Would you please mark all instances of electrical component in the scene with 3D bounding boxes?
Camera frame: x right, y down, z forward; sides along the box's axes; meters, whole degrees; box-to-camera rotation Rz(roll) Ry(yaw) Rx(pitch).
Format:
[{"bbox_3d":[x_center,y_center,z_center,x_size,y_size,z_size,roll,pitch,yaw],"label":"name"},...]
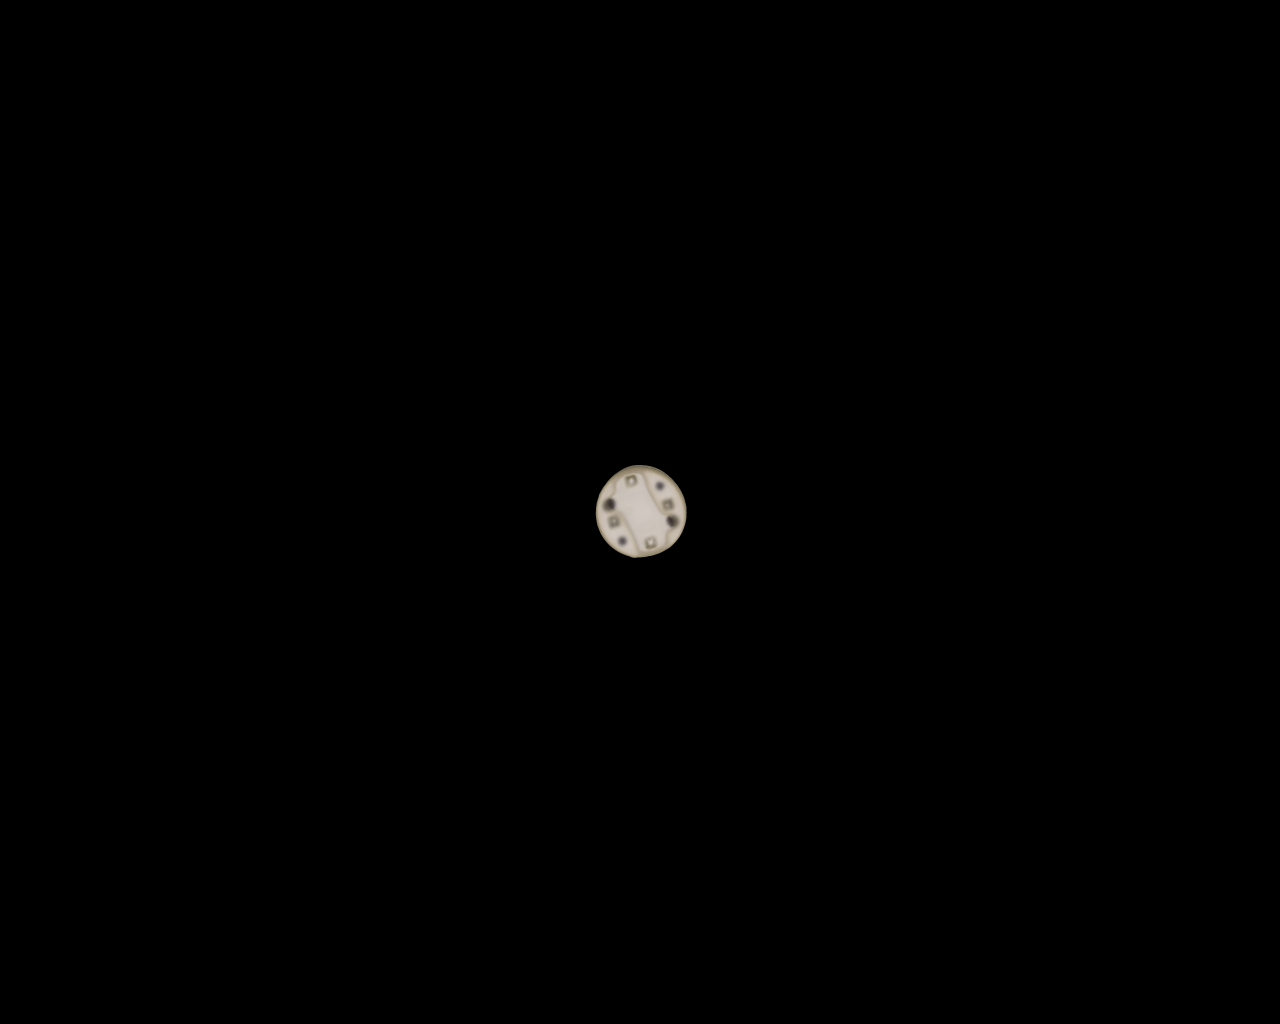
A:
[{"bbox_3d":[0.001,-0.003,0.650,0.055,0.055,0.047,0,9,0],"label":"electrical component"}]
